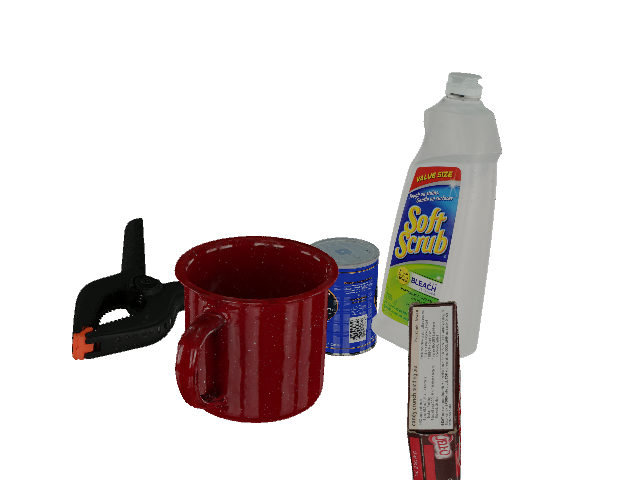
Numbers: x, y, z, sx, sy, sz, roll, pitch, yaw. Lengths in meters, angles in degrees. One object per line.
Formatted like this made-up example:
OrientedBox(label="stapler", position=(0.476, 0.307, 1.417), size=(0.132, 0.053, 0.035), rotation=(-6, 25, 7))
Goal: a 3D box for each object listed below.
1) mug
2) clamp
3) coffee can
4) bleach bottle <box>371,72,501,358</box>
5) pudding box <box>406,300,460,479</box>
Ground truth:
OrientedBox(label="mug", position=(-0.043, 0.056, 0.610), size=(0.093, 0.081, 0.117), rotation=(13, 25, 24))
OrientedBox(label="clamp", position=(-0.174, 0.047, 1.022), size=(0.165, 0.036, 0.209), rotation=(26, 35, 25))
OrientedBox(label="coffee can", position=(0.031, 0.079, 1.515), size=(0.103, 0.140, 0.103), rotation=(0, 21, 0))
OrientedBox(label="bleach bottle", position=(0.107, -0.024, 0.954), size=(0.067, 0.251, 0.103), rotation=(-10, 23, -40))
OrientedBox(label="pudding box", position=(0.083, 0.114, 0.770), size=(0.039, 0.113, 0.090), rotation=(-2, -41, 6))
